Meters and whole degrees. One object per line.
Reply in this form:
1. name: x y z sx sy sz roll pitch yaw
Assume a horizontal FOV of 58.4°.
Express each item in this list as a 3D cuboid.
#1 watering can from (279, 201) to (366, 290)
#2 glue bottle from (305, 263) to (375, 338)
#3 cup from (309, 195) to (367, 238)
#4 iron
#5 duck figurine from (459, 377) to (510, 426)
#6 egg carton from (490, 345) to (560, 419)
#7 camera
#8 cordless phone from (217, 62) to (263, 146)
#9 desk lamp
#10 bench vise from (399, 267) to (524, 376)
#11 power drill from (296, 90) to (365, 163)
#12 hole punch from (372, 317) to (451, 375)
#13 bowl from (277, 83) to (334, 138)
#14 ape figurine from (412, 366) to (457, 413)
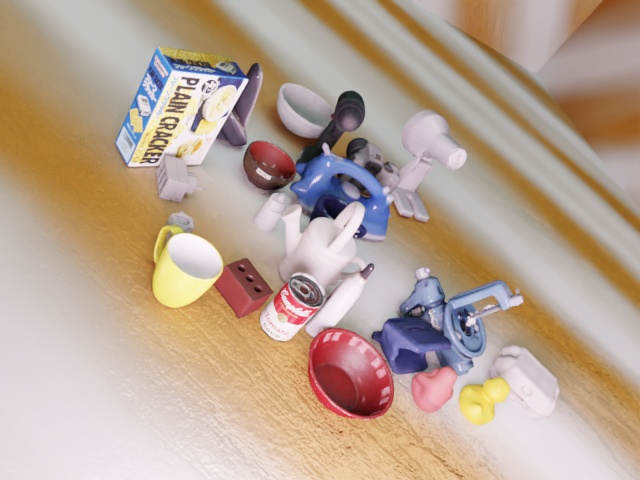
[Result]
1. watering can: 0.009 0.005 1.007 0.173 0.193 0.101 18 40 -28
2. glue bottle: 0.040 0.094 0.956 0.037 0.173 0.078 36 35 -5
3. cup: 0.025 -0.022 1.137 0.118 0.094 0.091 31 36 -13
4. iron: 0.070 -0.101 1.225 0.259 0.141 0.118 27 37 -17
5. duck figurine: 0.313 0.292 1.067 0.077 0.086 0.105 49 36 14
6. egg carton: 0.424 0.292 1.183 0.150 0.069 0.107 45 35 7
7. camera: 0.122 -0.190 1.406 0.143 0.100 0.136 21 39 -25
8. cordless phone: -0.164 -0.304 1.195 0.094 0.184 0.147 12 43 -33
9. desk lamp: 0.265 -0.192 1.442 0.118 0.213 0.203 10 44 -35
10. bench vise: 0.259 0.128 1.081 0.207 0.219 0.122 44 35 6
11. power drill: 0.033 -0.238 1.282 0.076 0.208 0.229 31 36 -12
12. hole punch: 0.168 0.182 1.049 0.109 0.091 0.101 2 49 -41
13. bowl: -0.042 -0.303 1.401 0.168 0.074 0.167 25 38 -21
14. ape figurine: 0.207 0.254 1.005 0.078 0.092 0.076 38 35 -3
